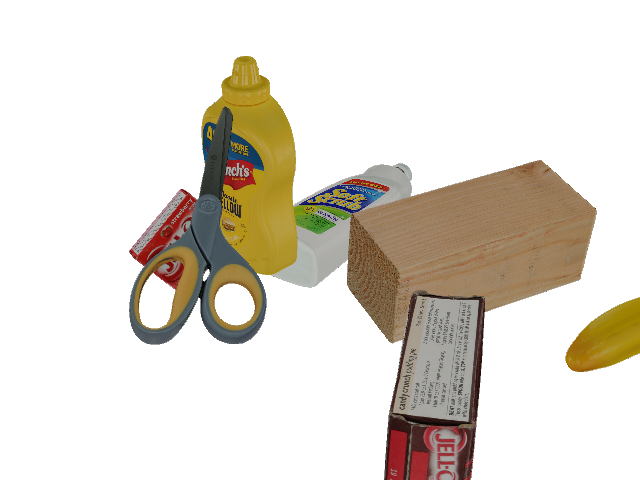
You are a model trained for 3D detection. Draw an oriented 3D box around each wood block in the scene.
[{"bbox_3d":[0.136,0.008,0.983,0.205,0.090,0.091,-16,42,-21],"label":"wood block"}]

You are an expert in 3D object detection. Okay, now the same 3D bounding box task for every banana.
[{"bbox_3d":[0.267,0.061,0.759,0.198,0.037,0.069,-2,33,-1],"label":"banana"}]

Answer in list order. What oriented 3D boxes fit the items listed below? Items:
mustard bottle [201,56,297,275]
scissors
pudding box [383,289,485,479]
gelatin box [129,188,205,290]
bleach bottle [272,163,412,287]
[{"bbox_3d":[-0.063,-0.069,0.936,0.058,0.192,0.096,-26,41,-37],"label":"mustard bottle"},{"bbox_3d":[-0.061,-0.008,0.724,0.096,0.201,0.016,20,-35,7],"label":"scissors"},{"bbox_3d":[0.050,0.086,0.471,0.039,0.090,0.113,6,25,6],"label":"pudding box"},{"bbox_3d":[-0.144,0.003,1.122,0.073,0.089,0.030,41,-4,-29],"label":"gelatin box"},{"bbox_3d":[0.028,-0.035,1.303,0.103,0.068,0.250,21,38,29],"label":"bleach bottle"}]
